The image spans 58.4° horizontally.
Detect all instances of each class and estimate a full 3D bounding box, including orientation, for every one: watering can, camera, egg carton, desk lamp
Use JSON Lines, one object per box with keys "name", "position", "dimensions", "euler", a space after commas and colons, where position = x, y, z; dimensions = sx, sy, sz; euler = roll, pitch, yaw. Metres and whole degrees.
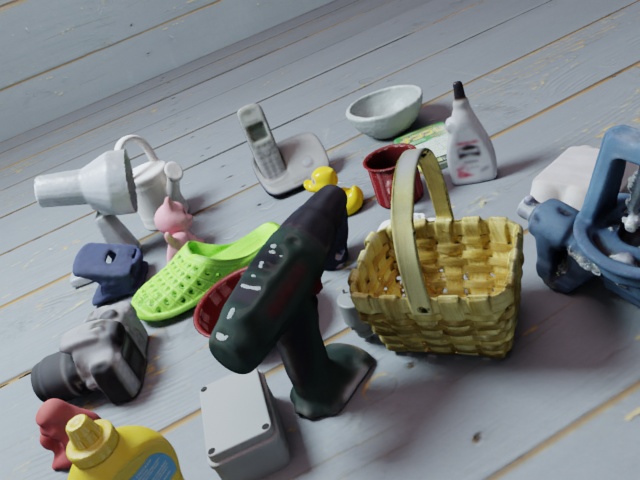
{"name": "watering can", "position": [-0.348, -0.126, 1.177], "dimensions": [0.172, 0.194, 0.101], "euler": [-12, 31, 15]}
{"name": "camera", "position": [-0.324, 0.159, 0.797], "dimensions": [0.137, 0.101, 0.143], "euler": [-20, 30, 1]}
{"name": "egg carton", "position": [0.361, -0.074, 0.785], "dimensions": [0.150, 0.069, 0.107], "euler": [-38, 34, -27]}
{"name": "desk lamp", "position": [-0.415, -0.047, 1.072], "dimensions": [0.203, 0.214, 0.117], "euler": [-23, 30, -3]}

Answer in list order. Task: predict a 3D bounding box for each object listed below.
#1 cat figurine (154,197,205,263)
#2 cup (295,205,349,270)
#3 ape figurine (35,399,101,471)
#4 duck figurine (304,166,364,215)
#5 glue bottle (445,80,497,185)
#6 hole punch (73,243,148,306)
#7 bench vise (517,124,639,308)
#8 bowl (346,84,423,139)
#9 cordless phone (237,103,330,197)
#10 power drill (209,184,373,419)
{"name": "cat figurine", "position": [-0.260, -0.018, 1.026], "dimensions": [0.067, 0.118, 0.127], "euler": [-20, 30, 2]}
{"name": "cup", "position": [0.008, 0.003, 0.851], "dimensions": [0.091, 0.095, 0.117], "euler": [-16, 31, 8]}
{"name": "ape figurine", "position": [-0.305, 0.227, 0.686], "dimensions": [0.076, 0.092, 0.077], "euler": [-38, 35, -27]}
{"name": "duck figurine", "position": [0.020, -0.088, 0.999], "dimensions": [0.104, 0.086, 0.077], "euler": [-5, 34, 25]}
{"name": "glue bottle", "position": [0.234, -0.172, 0.917], "dimensions": [0.078, 0.173, 0.037], "euler": [-11, 32, 17]}
{"name": "hole punch", "position": [-0.368, 0.046, 1.015], "dimensions": [0.101, 0.091, 0.108], "euler": [-19, 30, 3]}
{"name": "bench vise", "position": [0.290, -0.023, 0.598], "dimensions": [0.206, 0.220, 0.122], "euler": [8, 41, 40]}
{"name": "bowl", "position": [0.143, -0.263, 1.215], "dimensions": [0.167, 0.075, 0.167], "euler": [-15, 31, 10]}
{"name": "cordless phone", "position": [-0.074, -0.191, 1.123], "dimensions": [0.148, 0.185, 0.094], "euler": [-27, 31, -10]}
{"name": "power drill", "position": [-0.015, 0.080, 0.629], "dimensions": [0.075, 0.209, 0.230], "euler": [6, 40, 38]}
